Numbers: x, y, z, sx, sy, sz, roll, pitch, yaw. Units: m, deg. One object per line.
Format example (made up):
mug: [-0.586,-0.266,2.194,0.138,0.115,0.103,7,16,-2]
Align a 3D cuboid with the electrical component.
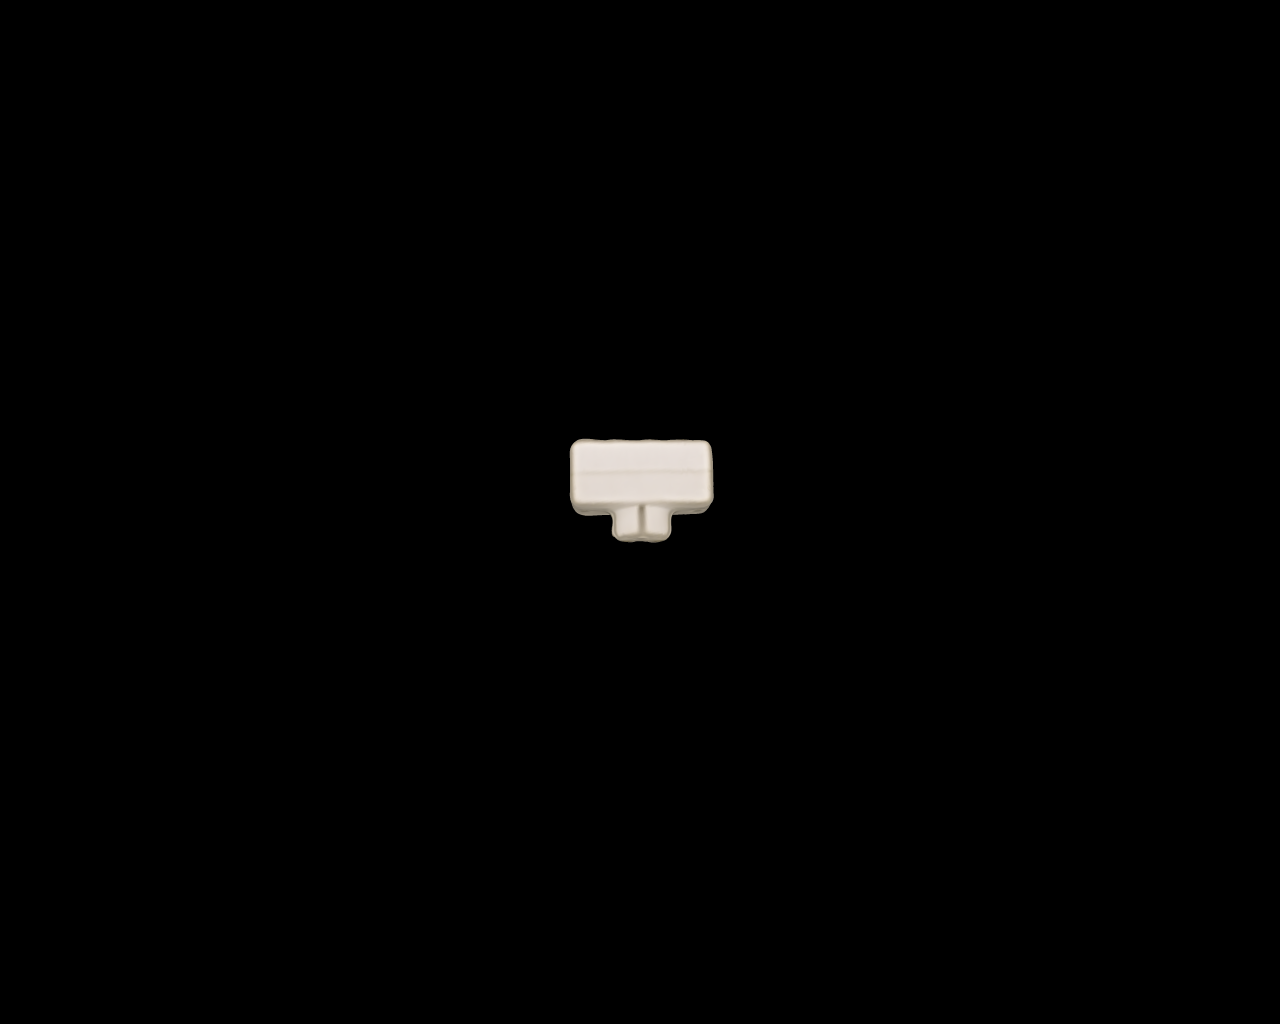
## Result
electrical component: [0.001,-0.003,0.650,0.083,0.075,0.047,0,-9,0]
